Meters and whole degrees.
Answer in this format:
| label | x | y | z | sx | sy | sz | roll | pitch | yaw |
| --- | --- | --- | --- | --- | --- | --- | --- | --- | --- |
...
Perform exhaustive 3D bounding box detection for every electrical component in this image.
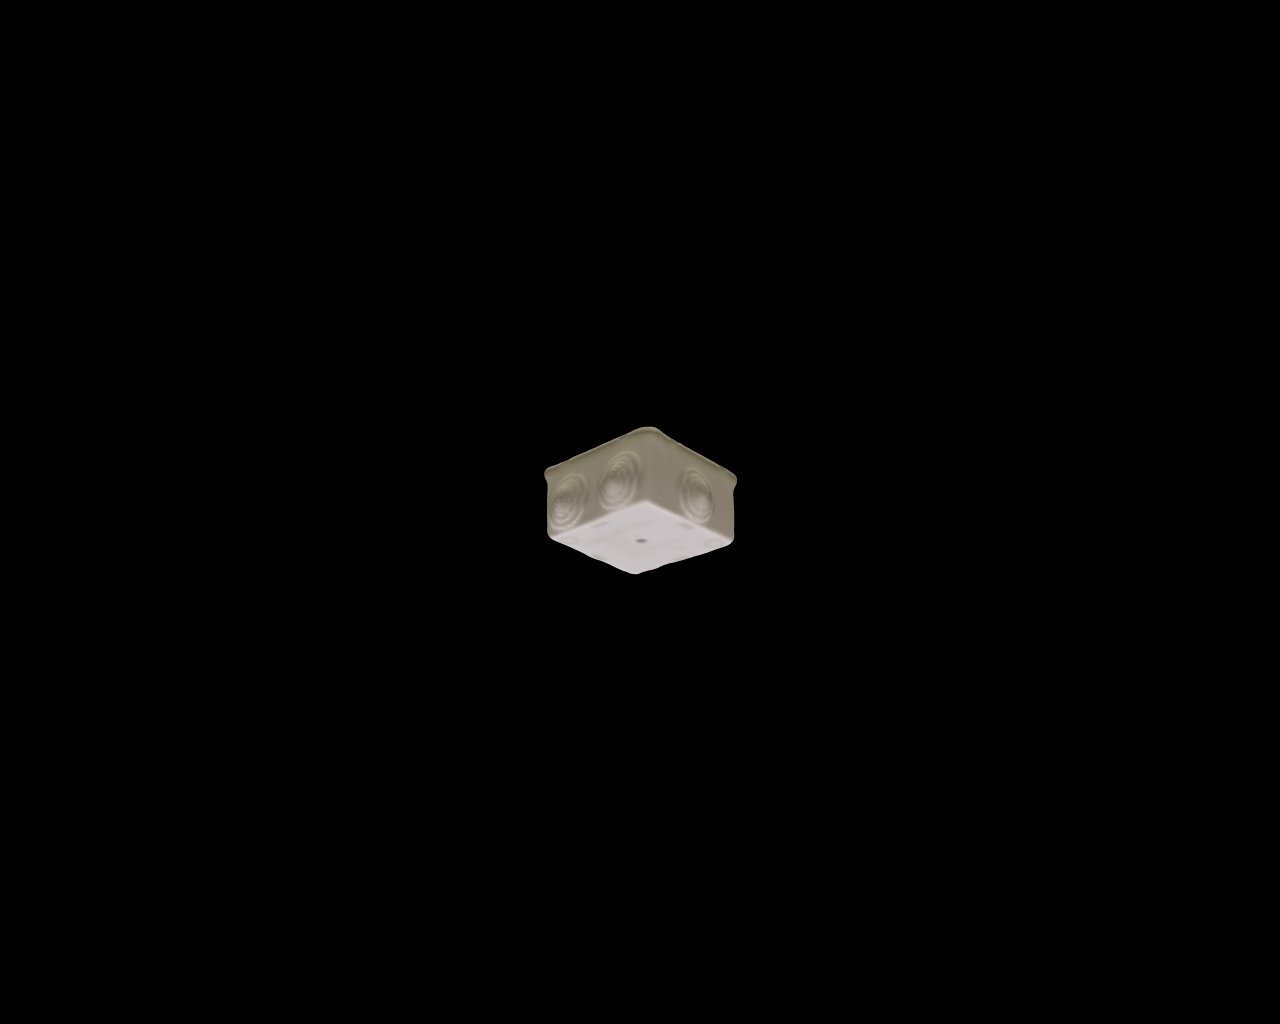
| label | x | y | z | sx | sy | sz | roll | pitch | yaw |
| --- | --- | --- | --- | --- | --- | --- | --- | --- | --- |
| electrical component | 0.001 | -0.003 | 0.650 | 0.099 | 0.048 | 0.099 | -20 | -32 | 36 |
